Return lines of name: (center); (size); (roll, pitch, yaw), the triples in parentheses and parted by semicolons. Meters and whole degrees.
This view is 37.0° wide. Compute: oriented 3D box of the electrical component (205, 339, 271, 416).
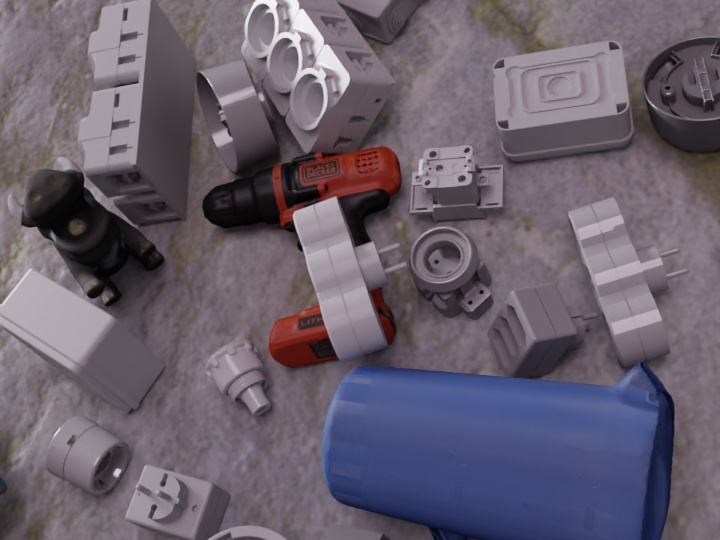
electrical component: (-0.098, 0.093, 0.907); (0.048, 0.048, 0.062); (-35, 68, -1)

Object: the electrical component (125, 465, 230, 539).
electrical component: (-0.153, 0.185, 0.860); (0.066, 0.076, 0.047); (10, 69, 21)

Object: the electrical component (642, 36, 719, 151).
electrical component: (0.286, -0.149, 0.891); (0.099, 0.064, 0.099); (-7, 63, 14)

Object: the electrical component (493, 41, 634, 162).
electrical component: (0.175, -0.143, 0.927); (0.113, 0.057, 0.078); (-7, 64, 14)

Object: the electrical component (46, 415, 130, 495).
electrical component: (-0.229, 0.158, 0.910); (0.047, 0.055, 0.055); (23, 74, 22)

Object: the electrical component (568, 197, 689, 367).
electrical component: (0.219, 0.003, 0.846); (0.074, 0.052, 0.138); (-18, 61, 8)

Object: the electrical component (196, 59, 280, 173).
electrical component: (-0.115, -0.143, 0.997); (0.064, 0.099, 0.099); (-22, 61, -1)

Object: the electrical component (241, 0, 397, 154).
electrical component: (-0.045, -0.188, 0.989); (0.150, 0.062, 0.089); (58, 132, 30)

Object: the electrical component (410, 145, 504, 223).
electrical component: (0.081, -0.074, 0.920); (0.081, 0.063, 0.042); (-3, 66, 16)

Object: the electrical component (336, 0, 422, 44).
electrical component: (0.013, -0.277, 1.046); (0.100, 0.048, 0.099); (29, 76, 27)

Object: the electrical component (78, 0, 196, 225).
electrical component: (-0.209, -0.149, 1.021); (0.060, 0.105, 0.186); (-8, 63, 14)

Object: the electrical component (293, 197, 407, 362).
electrical component: (0.000, 0.000, 0.851); (0.074, 0.052, 0.138); (-20, 59, 2)

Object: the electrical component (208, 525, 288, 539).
electrical component: (-0.079, 0.253, 0.813); (0.108, 0.060, 0.108); (-7, 64, 14)

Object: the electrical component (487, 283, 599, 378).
electrical component: (0.151, 0.046, 0.844); (0.077, 0.065, 0.047); (-9, 59, -20)

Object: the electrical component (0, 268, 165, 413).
electrical component: (-0.240, 0.062, 0.928); (0.109, 0.108, 0.056); (26, 73, 26)

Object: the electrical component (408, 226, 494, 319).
electrical component: (0.073, -0.001, 0.890); (0.058, 0.057, 0.078); (-42, 61, -5)
